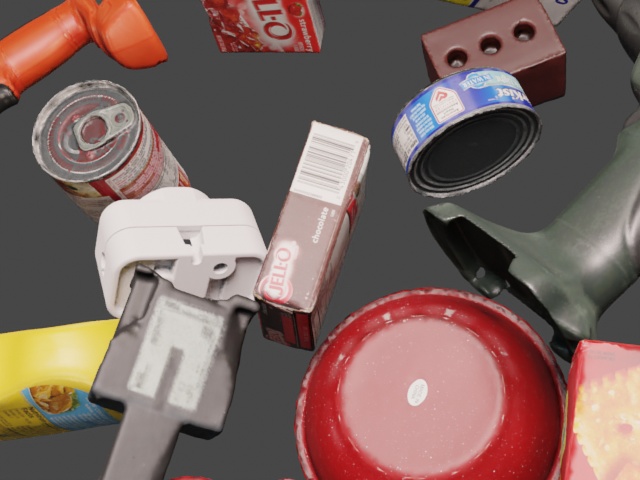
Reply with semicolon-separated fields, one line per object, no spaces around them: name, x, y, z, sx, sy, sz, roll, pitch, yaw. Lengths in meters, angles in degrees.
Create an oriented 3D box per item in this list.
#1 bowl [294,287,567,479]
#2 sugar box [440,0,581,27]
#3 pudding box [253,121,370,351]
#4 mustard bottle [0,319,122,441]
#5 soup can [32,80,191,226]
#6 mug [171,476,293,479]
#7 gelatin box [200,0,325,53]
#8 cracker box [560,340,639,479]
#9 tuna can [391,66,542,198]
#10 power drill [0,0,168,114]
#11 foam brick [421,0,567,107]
bowl;0.059;0.094;0.597;0.162;0.055;0.162;-5;66;10
sugar box;0.087;-0.187;0.648;0.176;0.093;0.048;7;67;-16
pudding box;-0.004;0.001;0.628;0.039;0.090;0.113;18;71;6
mustard bottle;-0.155;0.083;0.626;0.192;0.096;0.058;-8;61;9
soup can;-0.127;-0.045;0.670;0.068;0.102;0.068;-5;67;11
mug;-0.052;0.172;0.573;0.117;0.081;0.093;-44;65;-7
gelatin box;-0.040;-0.161;0.705;0.073;0.089;0.030;2;60;13
cracker box;0.137;0.172;0.486;0.072;0.164;0.213;7;69;17
tuna can;0.087;-0.064;0.639;0.086;0.086;0.034;-23;62;2
power drill;-0.198;-0.103;0.708;0.187;0.057;0.185;-31;41;-5
foam brick;0.109;-0.110;0.672;0.078;0.051;0.053;-22;64;3
